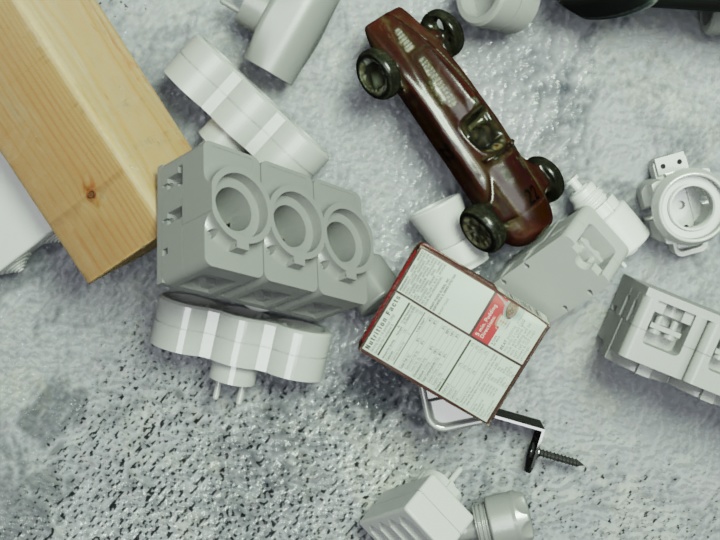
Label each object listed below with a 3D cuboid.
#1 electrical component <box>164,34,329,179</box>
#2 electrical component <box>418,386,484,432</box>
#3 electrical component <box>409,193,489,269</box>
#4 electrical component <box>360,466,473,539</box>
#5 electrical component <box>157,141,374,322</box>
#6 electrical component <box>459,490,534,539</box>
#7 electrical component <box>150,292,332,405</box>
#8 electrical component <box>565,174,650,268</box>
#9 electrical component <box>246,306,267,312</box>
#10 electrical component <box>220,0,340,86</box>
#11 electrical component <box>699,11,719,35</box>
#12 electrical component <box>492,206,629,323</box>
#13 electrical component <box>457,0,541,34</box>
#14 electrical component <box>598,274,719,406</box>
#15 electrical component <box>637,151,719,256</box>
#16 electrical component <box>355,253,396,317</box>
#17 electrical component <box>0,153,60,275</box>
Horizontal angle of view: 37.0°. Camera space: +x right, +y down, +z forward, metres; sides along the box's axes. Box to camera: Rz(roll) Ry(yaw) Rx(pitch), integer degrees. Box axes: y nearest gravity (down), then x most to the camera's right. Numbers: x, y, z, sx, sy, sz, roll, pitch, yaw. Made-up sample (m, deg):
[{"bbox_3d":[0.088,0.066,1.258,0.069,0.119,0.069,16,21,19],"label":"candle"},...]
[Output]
[{"bbox_3d":[-0.098,-0.106,0.821,0.138,0.052,0.073,43,96,-3],"label":"electrical component"},{"bbox_3d":[0.069,0.070,0.830,0.054,0.059,0.095,-12,95,4],"label":"electrical component"},{"bbox_3d":[0.069,-0.026,0.827,0.045,0.045,0.055,-26,95,5],"label":"electrical component"},{"bbox_3d":[0.054,0.182,0.841,0.047,0.083,0.076,47,58,-3],"label":"electrical component"},{"bbox_3d":[-0.065,-0.025,0.767,0.062,0.150,0.089,-22,64,40],"label":"electrical component"},{"bbox_3d":[0.104,0.200,0.851,0.062,0.043,0.043,-14,95,5],"label":"electrical component"},{"bbox_3d":[-0.097,0.069,0.840,0.138,0.052,0.073,13,97,1],"label":"electrical component"},{"bbox_3d":[0.186,-0.040,0.823,0.040,0.040,0.078,-41,93,6],"label":"electrical component"},{"bbox_3d":[-0.076,0.011,0.828,0.043,0.062,0.043,0,96,3],"label":"electrical component"},{"bbox_3d":[-0.067,-0.193,0.815,0.079,0.044,0.077,30,96,-1],"label":"electrical component"},{"bbox_3d":[0.298,-0.241,0.791,0.074,0.052,0.138,4,96,2],"label":"electrical component"},{"bbox_3d":[0.150,-0.001,0.806,0.050,0.055,0.089,47,134,-3],"label":"electrical component"},{"bbox_3d":[0.122,-0.245,0.798,0.074,0.052,0.138,1,101,-39],"label":"electrical component"},{"bbox_3d":[0.263,0.064,0.806,0.150,0.089,0.061,22,97,0],"label":"electrical component"},{"bbox_3d":[0.245,-0.049,0.811,0.058,0.057,0.078,-15,95,4],"label":"electrical component"},{"bbox_3d":[0.000,0.000,0.836,0.040,0.040,0.078,-36,77,6],"label":"electrical component"},{"bbox_3d":[-0.280,-0.050,0.837,0.100,0.048,0.099,-36,93,6],"label":"electrical component"}]
